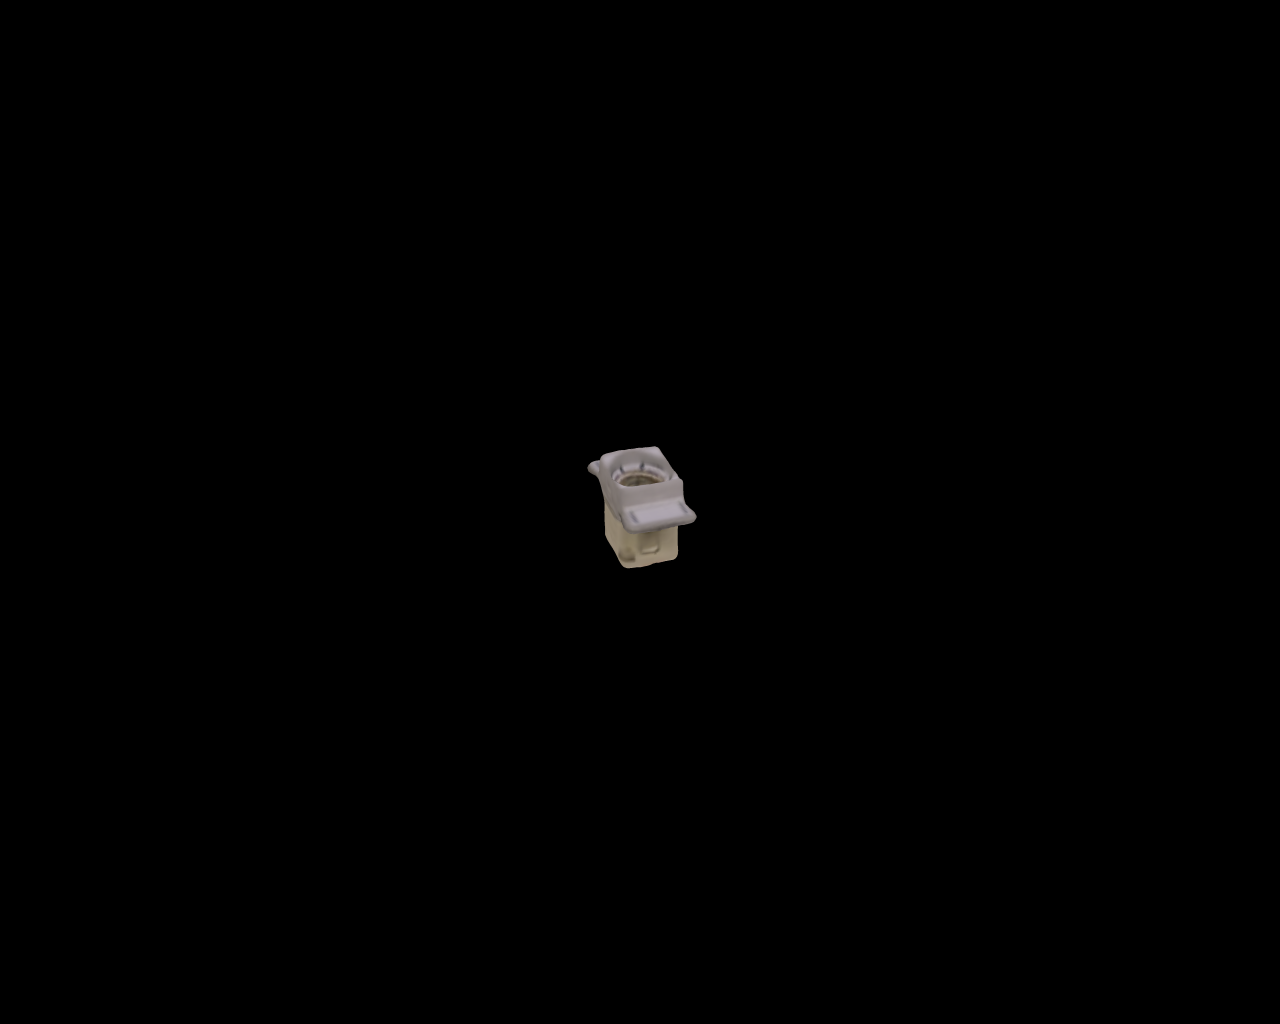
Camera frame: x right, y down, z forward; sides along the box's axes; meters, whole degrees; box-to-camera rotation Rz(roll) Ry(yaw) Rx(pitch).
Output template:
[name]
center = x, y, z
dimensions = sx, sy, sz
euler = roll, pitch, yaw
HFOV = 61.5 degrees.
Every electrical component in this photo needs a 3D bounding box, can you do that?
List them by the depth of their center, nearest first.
[electrical component]
center = 0.001, -0.003, 0.650
dimensions = 0.042, 0.063, 0.081
euler = -10, 35, -15
